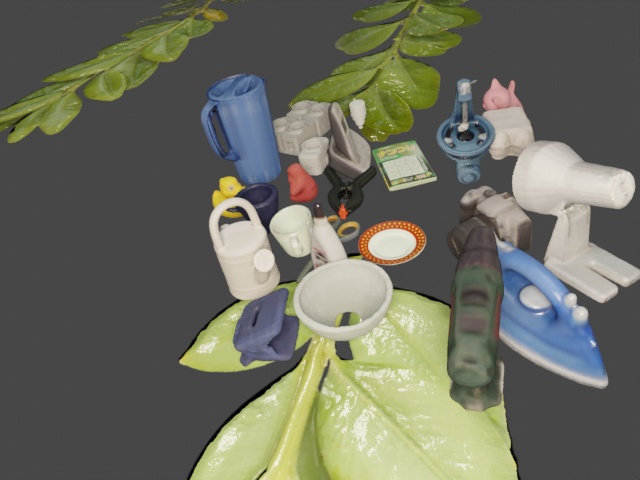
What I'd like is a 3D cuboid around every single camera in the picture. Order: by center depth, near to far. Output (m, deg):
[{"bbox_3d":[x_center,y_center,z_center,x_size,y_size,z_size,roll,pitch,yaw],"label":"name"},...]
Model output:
[{"bbox_3d":[0.293,-0.030,1.045,0.137,0.101,0.142,-25,40,-14],"label":"camera"}]

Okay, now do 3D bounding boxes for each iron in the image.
[{"bbox_3d":[0.328,0.091,0.851,0.119,0.142,0.257,-26,40,-16],"label":"iron"}]

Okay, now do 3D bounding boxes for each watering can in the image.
[{"bbox_3d":[-0.136,0.011,1.042,0.172,0.194,0.101,15,46,31],"label":"watering can"}]

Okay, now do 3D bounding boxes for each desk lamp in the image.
[{"bbox_3d":[0.420,-0.043,0.932,0.118,0.214,0.202,-29,41,-19],"label":"desk lamp"}]

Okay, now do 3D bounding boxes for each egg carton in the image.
[{"bbox_3d":[0.423,-0.245,1.300,0.107,0.069,0.150,-7,38,8],"label":"egg carton"}]

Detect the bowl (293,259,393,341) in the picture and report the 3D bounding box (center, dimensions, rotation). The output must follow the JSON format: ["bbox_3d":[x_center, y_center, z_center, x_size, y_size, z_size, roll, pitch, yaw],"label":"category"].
[{"bbox_3d":[0.043,0.112,0.962,0.167,0.075,0.167,-8,38,7],"label":"bowl"}]

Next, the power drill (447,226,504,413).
[{"bbox_3d":[0.215,0.124,0.788,0.075,0.209,0.230,1,40,18],"label":"power drill"}]

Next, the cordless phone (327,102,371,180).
[{"bbox_3d":[0.059,-0.243,1.309,0.094,0.185,0.147,-5,39,10],"label":"cordless phone"}]

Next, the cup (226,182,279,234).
[{"bbox_3d":[-0.137,-0.057,1.207,0.117,0.095,0.091,-11,38,2],"label":"cup"}]

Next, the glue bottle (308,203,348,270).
[{"bbox_3d":[0.009,0.004,1.026,0.077,0.173,0.037,25,52,38],"label":"glue bottle"}]

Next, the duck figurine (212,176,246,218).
[{"bbox_3d":[-0.202,-0.104,1.292,0.104,0.086,0.078,11,44,28],"label":"duck figurine"}]

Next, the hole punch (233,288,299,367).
[{"bbox_3d":[-0.094,0.142,0.950,0.101,0.091,0.108,-5,39,11],"label":"hole punch"}]

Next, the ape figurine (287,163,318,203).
[{"bbox_3d":[-0.047,-0.131,1.275,0.076,0.092,0.078,8,43,25],"label":"ape figurine"}]

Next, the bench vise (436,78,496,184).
[{"bbox_3d":[0.297,-0.257,1.229,0.121,0.220,0.207,-16,38,-3],"label":"bench vise"}]

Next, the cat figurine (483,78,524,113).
[{"bbox_3d":[0.433,-0.334,1.369,0.067,0.118,0.128,24,51,38],"label":"cat figurine"}]
